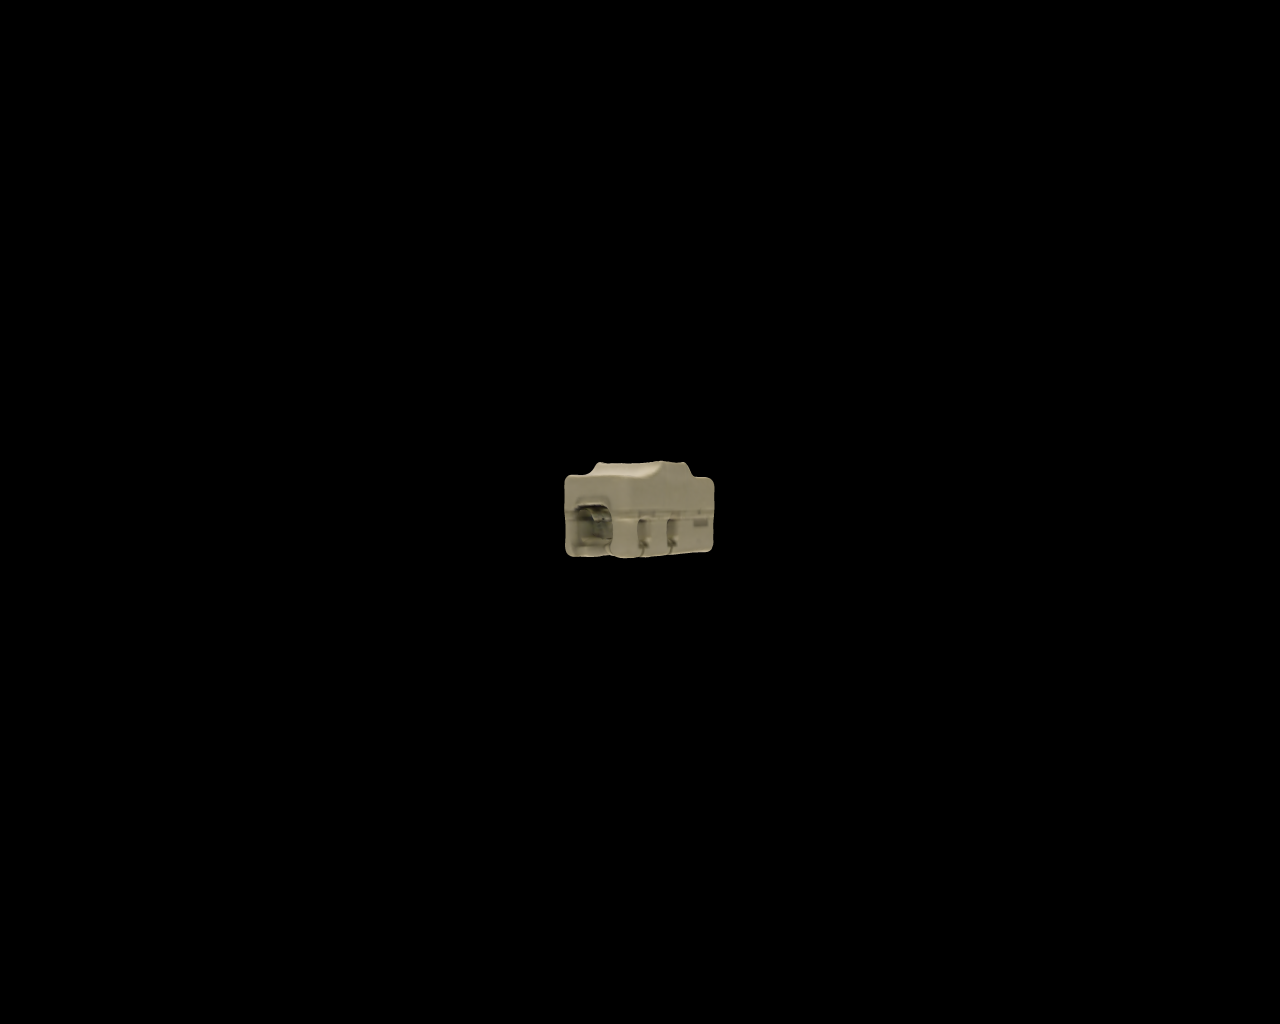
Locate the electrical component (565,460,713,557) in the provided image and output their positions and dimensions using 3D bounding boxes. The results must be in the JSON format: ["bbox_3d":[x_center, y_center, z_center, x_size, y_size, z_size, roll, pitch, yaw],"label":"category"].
[{"bbox_3d":[0.001,-0.003,0.650,0.050,0.055,0.089,0,0,39],"label":"electrical component"}]
